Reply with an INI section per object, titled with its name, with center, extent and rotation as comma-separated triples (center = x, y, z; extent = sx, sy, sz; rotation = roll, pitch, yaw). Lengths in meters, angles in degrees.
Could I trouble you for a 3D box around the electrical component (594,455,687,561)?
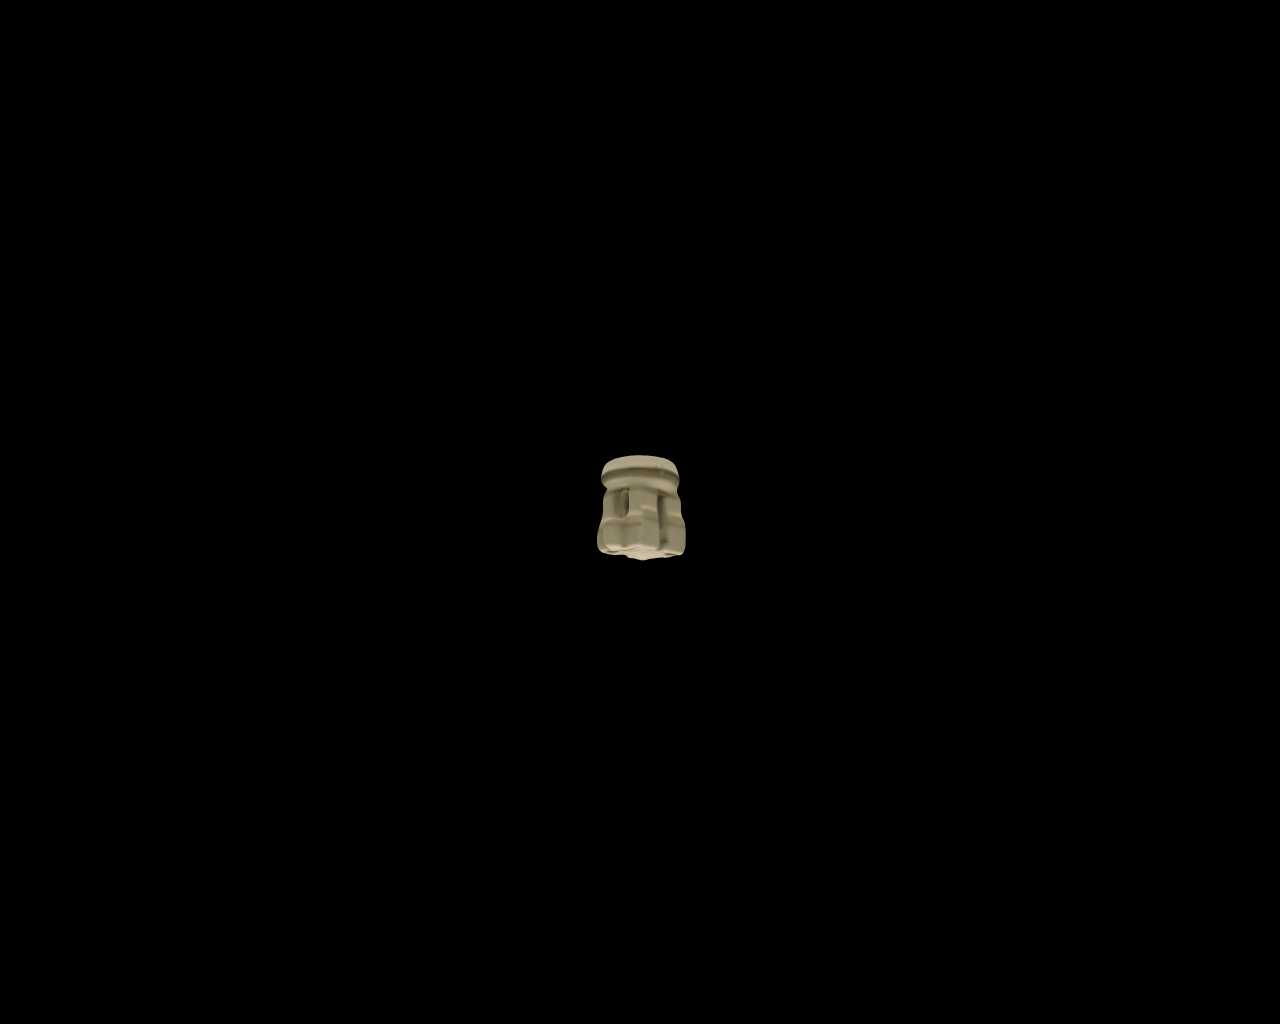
[electrical component]
center = 0.001, -0.003, 0.650
extent = 0.048, 0.055, 0.066
rotation = -11, -17, 38
